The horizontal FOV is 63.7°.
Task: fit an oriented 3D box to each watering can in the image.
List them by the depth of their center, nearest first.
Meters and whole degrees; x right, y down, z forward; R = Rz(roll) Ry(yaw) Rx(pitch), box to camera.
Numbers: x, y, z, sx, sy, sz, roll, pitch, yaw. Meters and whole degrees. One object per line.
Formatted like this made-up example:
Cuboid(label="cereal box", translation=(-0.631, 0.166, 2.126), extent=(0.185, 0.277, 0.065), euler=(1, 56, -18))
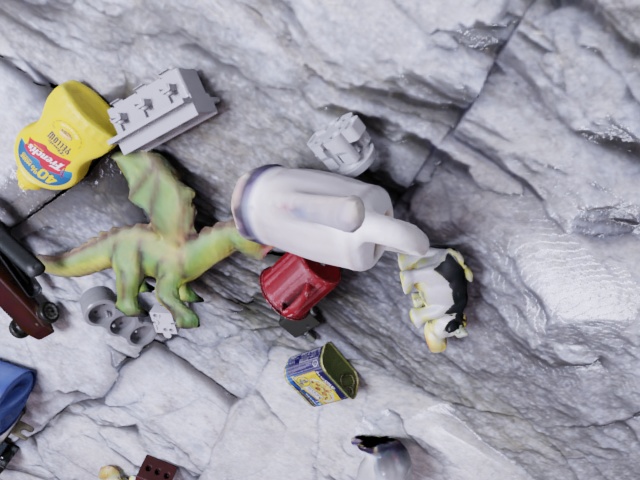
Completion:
Cuboid(label="watering can", translation=(0.002, -0.028, 0.563), extent=(0.225, 0.104, 0.346), euler=(15, -2, 20))

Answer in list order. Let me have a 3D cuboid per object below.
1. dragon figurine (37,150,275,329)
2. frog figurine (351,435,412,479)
Cuboid(label="dragon figurine", translation=(-0.251, -0.016, 0.740), extent=(0.411, 0.239, 0.124), euler=(12, 18, 11))
Cuboid(label="frog figurine", translation=(0.105, 0.439, 0.917), extent=(0.122, 0.161, 0.136), euler=(4, -12, -27))
